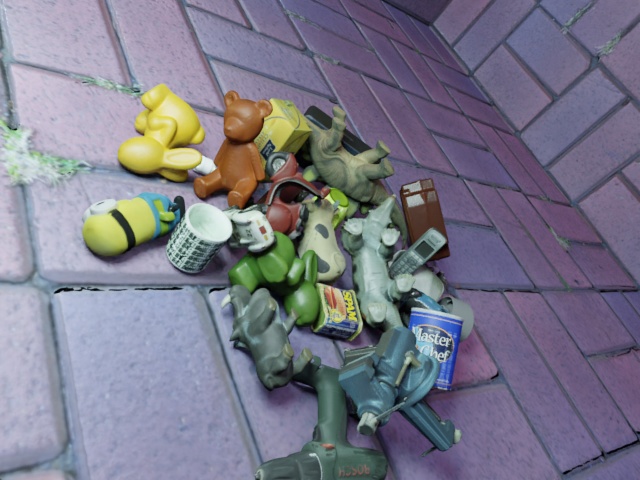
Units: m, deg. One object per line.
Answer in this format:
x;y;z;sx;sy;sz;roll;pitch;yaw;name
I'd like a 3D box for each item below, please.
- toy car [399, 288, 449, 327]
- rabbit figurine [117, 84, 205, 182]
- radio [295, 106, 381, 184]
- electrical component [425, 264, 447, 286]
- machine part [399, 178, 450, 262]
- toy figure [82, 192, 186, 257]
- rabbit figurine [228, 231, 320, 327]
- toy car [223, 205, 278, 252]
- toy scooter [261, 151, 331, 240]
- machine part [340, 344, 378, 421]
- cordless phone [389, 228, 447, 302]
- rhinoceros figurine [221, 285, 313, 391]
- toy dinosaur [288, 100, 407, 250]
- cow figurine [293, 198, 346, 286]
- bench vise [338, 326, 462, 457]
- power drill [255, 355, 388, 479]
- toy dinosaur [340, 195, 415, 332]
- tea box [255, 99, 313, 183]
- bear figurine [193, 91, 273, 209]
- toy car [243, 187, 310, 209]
0.222;0.177;1.165;0.162;0.109;0.103;43;5;21;toy car
-0.307;-0.181;1.023;0.162;0.122;0.173;44;47;-15;rabbit figurine
0.030;-0.217;1.360;0.229;0.131;0.073;36;34;-10;radio
0.271;0.091;1.345;0.102;0.045;0.078;9;48;-40;electrical component
0.259;-0.047;1.348;0.201;0.087;0.201;-6;81;-82;machine part
-0.295;-0.029;0.870;0.089;0.082;0.180;51;32;16;toy figure
-0.064;0.079;0.987;0.170;0.121;0.159;55;25;-14;rabbit figurine
-0.135;-0.020;0.946;0.056;0.202;0.073;-31;106;-23;toy car
-0.055;-0.072;1.038;0.135;0.183;0.075;15;6;-11;toy scooter
0.079;0.251;0.956;0.039;0.084;0.139;71;17;-50;machine part
0.239;0.066;1.216;0.146;0.184;0.089;41;29;-2;cordless phone
-0.091;0.147;0.860;0.073;0.112;0.190;23;29;-53;rhinoceros figurine
0.081;-0.151;1.278;0.471;0.198;0.105;41;34;-15;toy dinosaur
-0.002;-0.003;1.098;0.085;0.127;0.195;13;46;-41;cow figurine
0.146;0.262;0.874;0.240;0.129;0.224;48;26;-9;bench vise
-0.001;0.285;0.824;0.232;0.086;0.207;23;35;-30;power drill
0.119;0.088;1.119;0.131;0.192;0.405;-5;67;1;toy dinosaur
-0.105;-0.216;1.188;0.068;0.169;0.098;-8;57;-51;tea box
-0.161;-0.175;1.032;0.120;0.195;0.132;22;37;15;bear figurine
-0.098;-0.080;1.144;0.089;0.053;0.202;46;44;-8;toy car
